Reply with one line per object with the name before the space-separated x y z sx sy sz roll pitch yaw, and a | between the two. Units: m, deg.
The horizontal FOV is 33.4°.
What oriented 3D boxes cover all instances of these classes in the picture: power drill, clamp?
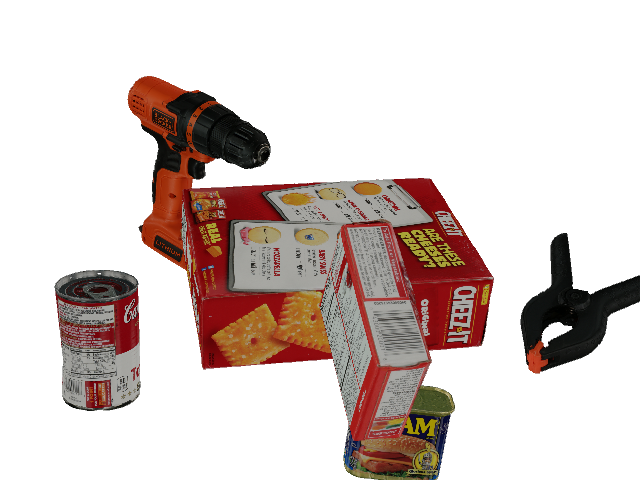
power drill | -0.125 -0.060 1.095 0.185 0.188 0.057 30 38 34
clamp | 0.240 0.057 1.032 0.171 0.039 0.120 -35 43 -28

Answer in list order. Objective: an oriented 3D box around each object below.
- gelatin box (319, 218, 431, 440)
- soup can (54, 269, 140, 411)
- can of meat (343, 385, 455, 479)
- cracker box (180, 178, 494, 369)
gelatin box | 0.026 0.046 0.545 0.030 0.089 0.073 -3 -38 -13
soup can | -0.186 0.084 0.896 0.068 0.102 0.068 1 18 -1
can of meat | 0.076 0.192 1.069 0.102 0.084 0.057 7 17 -4
cracker box | 0.004 0.021 0.831 0.213 0.072 0.164 -3 31 -11
